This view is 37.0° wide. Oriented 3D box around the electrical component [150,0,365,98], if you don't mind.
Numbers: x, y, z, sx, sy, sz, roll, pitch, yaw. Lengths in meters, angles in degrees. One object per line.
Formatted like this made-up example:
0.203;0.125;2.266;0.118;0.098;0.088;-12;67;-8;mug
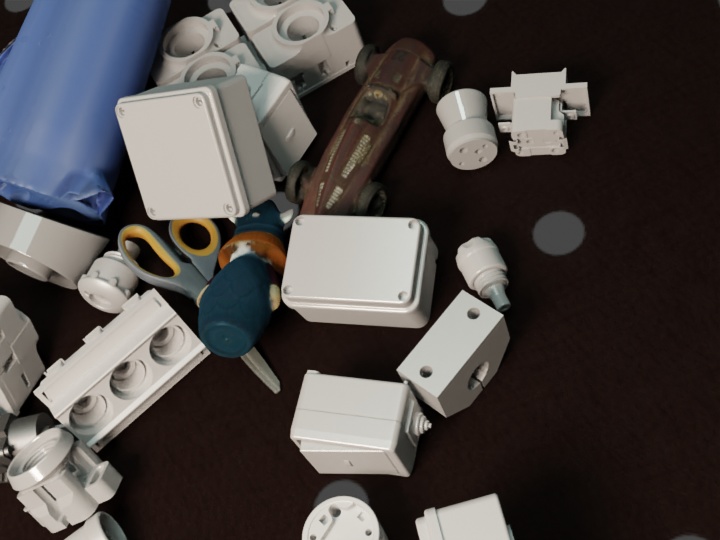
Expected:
-0.101;-0.205;1.011;0.186;0.060;0.105;-30;57;-3;electrical component

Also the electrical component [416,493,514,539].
0.081;0.214;0.687;0.056;0.108;0.108;-16;57;3;electrical component

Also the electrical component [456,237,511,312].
0.101;0.005;0.846;0.035;0.035;0.061;-25;59;1;electrical component

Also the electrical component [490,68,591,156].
0.152;-0.131;0.906;0.081;0.042;0.063;-1;64;16;electrical component

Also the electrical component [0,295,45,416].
-0.353;0.065;0.905;0.150;0.089;0.061;3;42;18;electrical component

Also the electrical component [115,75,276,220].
-0.137;-0.101;0.898;0.109;0.108;0.056;0;23;36;electrical component

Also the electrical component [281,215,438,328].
0.000;0.000;0.858;0.113;0.057;0.078;3;71;18;electrical component

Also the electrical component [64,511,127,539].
-0.205;0.211;0.813;0.046;0.040;0.040;-35;57;2;electrical component

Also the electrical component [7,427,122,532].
-0.232;0.159;0.825;0.078;0.057;0.058;-26;25;24;electrical component

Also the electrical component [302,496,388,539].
-0.008;0.194;0.760;0.055;0.047;0.055;-7;59;12;electrical component

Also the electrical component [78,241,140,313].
-0.212;0.003;0.934;0.048;0.048;0.062;8;54;20;electrical component

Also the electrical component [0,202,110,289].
-0.276;-0.026;0.940;0.099;0.099;0.064;17;73;24;electrical component

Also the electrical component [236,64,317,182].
-0.085;-0.131;0.942;0.061;0.096;0.061;23;70;26;electrical component

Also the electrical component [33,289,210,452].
-0.195;0.077;0.872;0.121;0.078;0.063;-42;36;-9;electrical component

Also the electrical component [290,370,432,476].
0.004;0.118;0.792;0.096;0.061;0.061;4;63;19;electrical component

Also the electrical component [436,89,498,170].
0.091;-0.119;0.915;0.045;0.045;0.055;-14;58;8;electrical component
